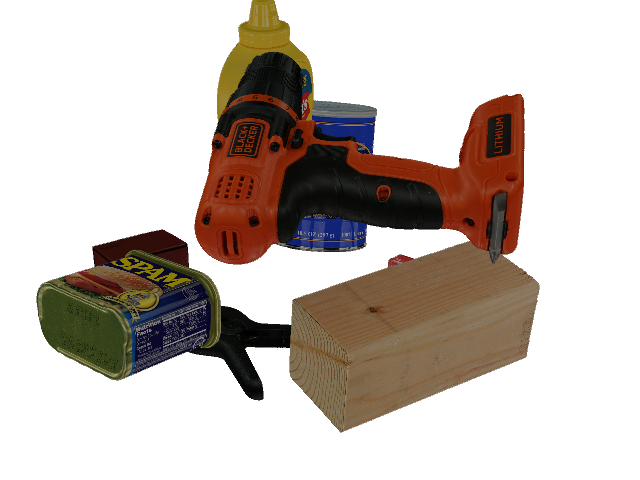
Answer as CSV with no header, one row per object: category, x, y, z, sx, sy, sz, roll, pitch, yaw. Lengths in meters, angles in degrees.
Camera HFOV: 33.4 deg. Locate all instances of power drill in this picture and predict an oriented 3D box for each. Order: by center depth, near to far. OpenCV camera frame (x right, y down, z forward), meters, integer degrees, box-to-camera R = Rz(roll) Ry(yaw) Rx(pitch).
power drill,0.027,-0.054,0.645,0.188,0.057,0.184,2,43,8

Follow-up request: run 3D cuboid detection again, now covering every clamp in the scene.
clamp,-0.103,0.118,1.234,0.210,0.036,0.164,14,25,24

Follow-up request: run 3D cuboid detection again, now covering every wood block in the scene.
wood block,0.084,0.079,0.956,0.205,0.090,0.091,-17,37,-27

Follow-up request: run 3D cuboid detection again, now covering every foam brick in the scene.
foam brick,-0.171,0.028,1.020,0.078,0.051,0.053,-15,25,-30

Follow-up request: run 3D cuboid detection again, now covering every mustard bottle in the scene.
mustard bottle,-0.044,-0.104,0.881,0.058,0.192,0.096,20,34,35

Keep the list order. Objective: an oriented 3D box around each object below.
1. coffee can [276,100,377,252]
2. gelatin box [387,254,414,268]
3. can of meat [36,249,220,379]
coffee can,0.001,-0.067,1.083,0.103,0.140,0.103,4,12,-1
gelatin box,0.121,0.069,1.339,0.073,0.089,0.030,21,35,39
can of meat,-0.135,0.051,0.744,0.102,0.057,0.083,17,25,37
